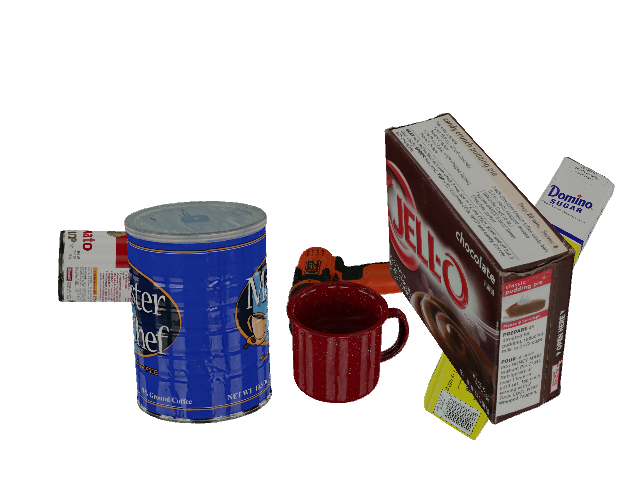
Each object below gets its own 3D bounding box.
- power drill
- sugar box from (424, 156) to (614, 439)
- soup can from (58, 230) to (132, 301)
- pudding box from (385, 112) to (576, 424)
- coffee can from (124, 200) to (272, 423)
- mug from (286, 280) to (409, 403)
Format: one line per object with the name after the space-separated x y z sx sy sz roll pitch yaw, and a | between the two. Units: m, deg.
0.057 0.062 1.241 0.187 0.057 0.184 0 28 4 | power drill
0.131 0.036 0.696 0.048 0.176 0.093 31 -34 14 | sugar box
-0.190 0.025 0.992 0.102 0.068 0.068 1 0 -12 | soup can
0.067 0.010 0.477 0.039 0.090 0.114 -19 42 -15 | pudding box
-0.089 0.050 0.789 0.103 0.140 0.103 -1 15 0 | coffee can
0.027 0.094 0.991 0.117 0.081 0.093 -10 31 -17 | mug
